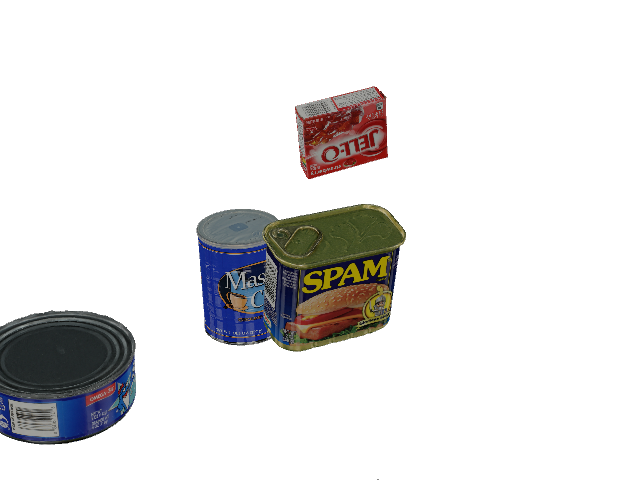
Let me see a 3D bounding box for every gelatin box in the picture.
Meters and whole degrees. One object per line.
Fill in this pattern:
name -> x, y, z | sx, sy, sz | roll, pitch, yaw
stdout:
gelatin box -> 0.022, -0.107, 1.063 | 0.089, 0.073, 0.030 | -15, 42, -12

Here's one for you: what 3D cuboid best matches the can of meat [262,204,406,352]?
can of meat -> 0.008, 0.028, 0.792 | 0.102, 0.084, 0.057 | -12, 39, -22

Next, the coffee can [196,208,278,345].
coffee can -> -0.098, 0.045, 1.331 | 0.103, 0.140, 0.103 | -1, 26, 0

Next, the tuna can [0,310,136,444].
tuna can -> -0.144, 0.074, 0.586 | 0.086, 0.034, 0.086 | 2, 27, -1
